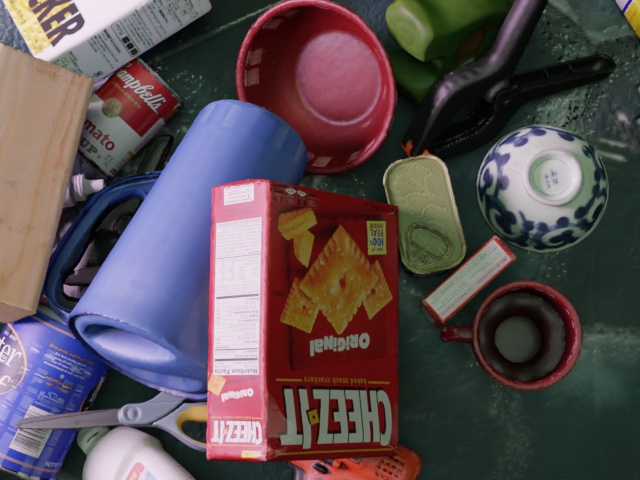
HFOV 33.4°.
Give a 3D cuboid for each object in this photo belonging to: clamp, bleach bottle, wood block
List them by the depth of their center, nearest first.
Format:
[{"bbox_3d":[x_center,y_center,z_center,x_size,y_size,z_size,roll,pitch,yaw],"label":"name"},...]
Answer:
[{"bbox_3d":[-0.266,-0.044,0.891,0.090,0.091,0.206,19,71,-27],"label":"wood block"},{"bbox_3d":[-0.134,0.251,0.914,0.251,0.068,0.102,39,96,32],"label":"bleach bottle"},{"bbox_3d":[0.168,-0.137,0.969,0.210,0.164,0.036,-43,48,17],"label":"clamp"},{"bbox_3d":[-0.166,-0.004,0.996,0.171,0.039,0.120,-43,79,-4],"label":"clamp"}]

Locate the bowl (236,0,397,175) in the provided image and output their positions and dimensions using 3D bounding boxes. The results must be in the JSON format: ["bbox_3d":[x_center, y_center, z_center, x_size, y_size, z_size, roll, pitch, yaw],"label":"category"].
[{"bbox_3d":[0.005,-0.143,0.974,0.162,0.055,0.162,10,113,25],"label":"bowl"}]

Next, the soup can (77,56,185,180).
[{"bbox_3d":[-0.186,-0.115,0.996,0.068,0.068,0.102,44,87,7],"label":"soup can"}]

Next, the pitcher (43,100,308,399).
[{"bbox_3d":[-0.112,-0.002,0.909,0.149,0.145,0.242,43,58,-32],"label":"pitcher"}]

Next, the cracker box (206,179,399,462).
[{"bbox_3d":[-0.008,0.068,0.856,0.072,0.163,0.214,-8,78,41],"label":"cracker box"}]

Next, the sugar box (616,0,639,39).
[{"bbox_3d":[0.338,-0.219,0.992,0.093,0.048,0.176,-29,83,-1],"label":"sugar box"}]

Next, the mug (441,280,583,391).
[{"bbox_3d":[0.165,0.086,0.942,0.117,0.081,0.093,-1,82,3],"label":"mug"}]

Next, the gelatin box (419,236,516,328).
[{"bbox_3d":[0.130,0.038,0.955,0.089,0.073,0.030,-42,82,-3],"label":"gelatin box"}]

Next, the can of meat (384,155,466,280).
[{"bbox_3d":[0.092,-0.017,0.959,0.057,0.084,0.102,-13,81,1],"label":"can of meat"}]

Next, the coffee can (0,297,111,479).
[{"bbox_3d":[-0.250,0.130,0.949,0.103,0.103,0.140,25,85,6],"label":"coffee can"}]

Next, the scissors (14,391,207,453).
[{"bbox_3d":[-0.152,0.134,0.922,0.201,0.016,0.096,12,63,-8],"label":"scissors"}]

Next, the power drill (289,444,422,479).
[{"bbox_3d":[-0.027,0.232,0.945,0.184,0.057,0.187,25,85,13],"label":"power drill"}]
